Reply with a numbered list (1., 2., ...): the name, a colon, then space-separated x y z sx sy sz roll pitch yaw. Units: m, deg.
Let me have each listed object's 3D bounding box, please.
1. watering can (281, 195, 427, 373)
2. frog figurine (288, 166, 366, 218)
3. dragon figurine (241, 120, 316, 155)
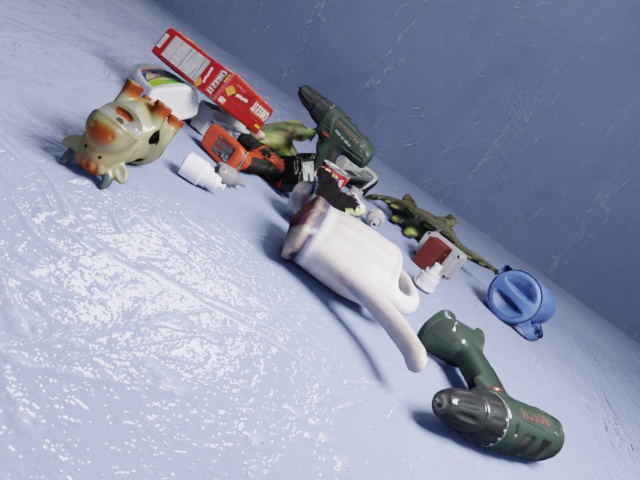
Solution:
1. watering can: 0.049 0.041 0.724 0.224 0.103 0.352 32 15 -6
2. frog figurine: 0.003 -0.048 0.962 0.137 0.125 0.157 25 -20 -6
3. dragon figurine: -0.137 -0.298 1.380 0.242 0.121 0.416 24 16 -8
